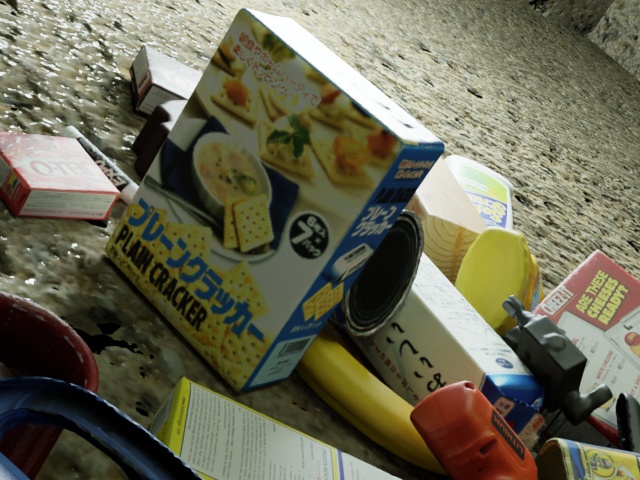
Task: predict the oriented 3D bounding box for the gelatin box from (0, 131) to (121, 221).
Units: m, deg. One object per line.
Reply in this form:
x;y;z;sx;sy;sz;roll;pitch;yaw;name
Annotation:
-0.207;-0.050;0.813;0.089;0.030;0.073;1;39;-51;gelatin box

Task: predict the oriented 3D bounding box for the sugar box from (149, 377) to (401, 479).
-0.018;0.155;0.631;0.176;0.048;0.093;30;22;-14;sugar box

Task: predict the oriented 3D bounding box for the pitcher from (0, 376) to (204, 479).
-0.151;0.123;0.406;0.243;0.145;0.149;39;25;21;pitcher

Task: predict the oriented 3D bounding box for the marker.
-0.170;-0.051;0.878;0.121;0.020;0.020;40;24;18;marker

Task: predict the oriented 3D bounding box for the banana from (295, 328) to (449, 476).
0.031;0.109;0.793;0.198;0.037;0.069;42;27;21;banana

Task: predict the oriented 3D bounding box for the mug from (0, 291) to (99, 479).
-0.164;0.081;0.540;0.093;0.082;0.117;37;23;9;mug

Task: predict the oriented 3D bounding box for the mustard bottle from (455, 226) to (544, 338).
0.174;0.053;1.000;0.058;0.096;0.191;13;-8;21;mustard bottle

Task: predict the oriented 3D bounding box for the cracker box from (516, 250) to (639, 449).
0.276;0.133;0.945;0.214;0.072;0.164;41;53;19;cracker box

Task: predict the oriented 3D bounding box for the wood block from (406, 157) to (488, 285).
0.089;-0.033;1.083;0.090;0.091;0.206;20;25;-27;wood block

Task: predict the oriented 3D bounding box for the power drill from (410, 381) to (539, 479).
0.102;0.173;0.667;0.184;0.057;0.187;53;16;-23;power drill

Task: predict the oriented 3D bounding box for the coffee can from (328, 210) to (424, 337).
-0.005;0.001;0.830;0.140;0.103;0.102;25;17;30;coffee can

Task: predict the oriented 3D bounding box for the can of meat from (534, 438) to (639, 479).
0.200;0.193;0.749;0.083;0.058;0.102;13;42;-15;can of meat

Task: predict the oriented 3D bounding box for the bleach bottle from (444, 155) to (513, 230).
0.174;-0.007;1.181;0.102;0.068;0.250;27;26;-10;bleach bottle

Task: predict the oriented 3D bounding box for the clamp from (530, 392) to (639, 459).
0.228;0.207;0.820;0.120;0.039;0.171;-18;58;-10;clamp

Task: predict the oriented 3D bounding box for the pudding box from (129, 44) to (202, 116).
-0.134;-0.143;1.082;0.113;0.039;0.090;21;25;-27;pudding box
